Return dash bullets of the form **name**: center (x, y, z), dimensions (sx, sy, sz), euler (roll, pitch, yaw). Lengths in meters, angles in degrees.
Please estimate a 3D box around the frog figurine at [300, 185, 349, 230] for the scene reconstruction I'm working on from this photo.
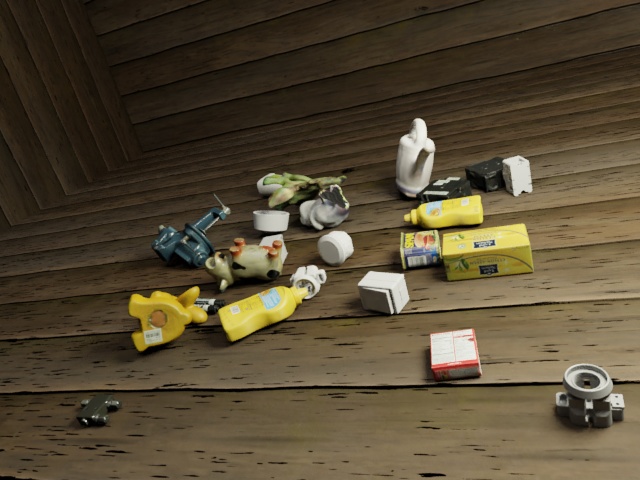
- **frog figurine**: center (0.005, -0.076, 1.504), dimensions (0.156, 0.122, 0.140), euler (-45, 13, 37)

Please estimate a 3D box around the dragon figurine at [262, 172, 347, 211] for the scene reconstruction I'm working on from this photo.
- **dragon figurine**: center (-0.018, -0.164, 1.610), dimensions (0.414, 0.121, 0.242), euler (-21, 14, -41)

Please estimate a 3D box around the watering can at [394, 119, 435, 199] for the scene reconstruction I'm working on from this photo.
- **watering can**: center (0.277, -0.222, 1.478), dimensions (0.104, 0.220, 0.354), euler (4, 24, 2)
